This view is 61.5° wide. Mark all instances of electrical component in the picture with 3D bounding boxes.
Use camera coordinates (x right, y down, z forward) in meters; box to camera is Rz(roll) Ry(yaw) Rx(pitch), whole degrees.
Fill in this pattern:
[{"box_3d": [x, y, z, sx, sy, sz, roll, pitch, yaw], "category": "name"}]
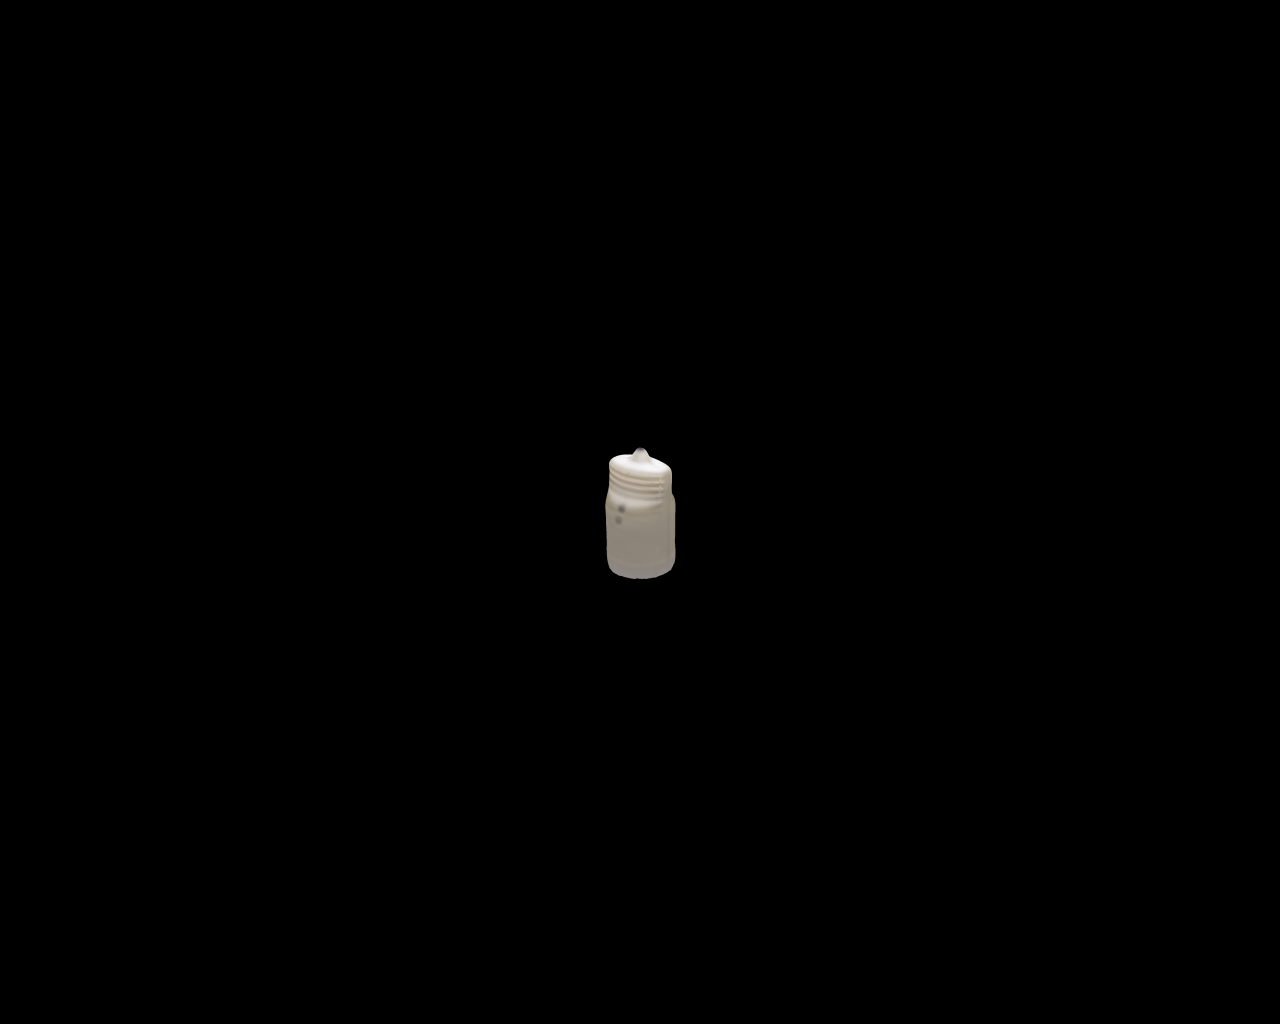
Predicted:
[{"box_3d": [0.001, -0.003, 0.650, 0.043, 0.080, 0.043, 0, 24, 0], "category": "electrical component"}]
